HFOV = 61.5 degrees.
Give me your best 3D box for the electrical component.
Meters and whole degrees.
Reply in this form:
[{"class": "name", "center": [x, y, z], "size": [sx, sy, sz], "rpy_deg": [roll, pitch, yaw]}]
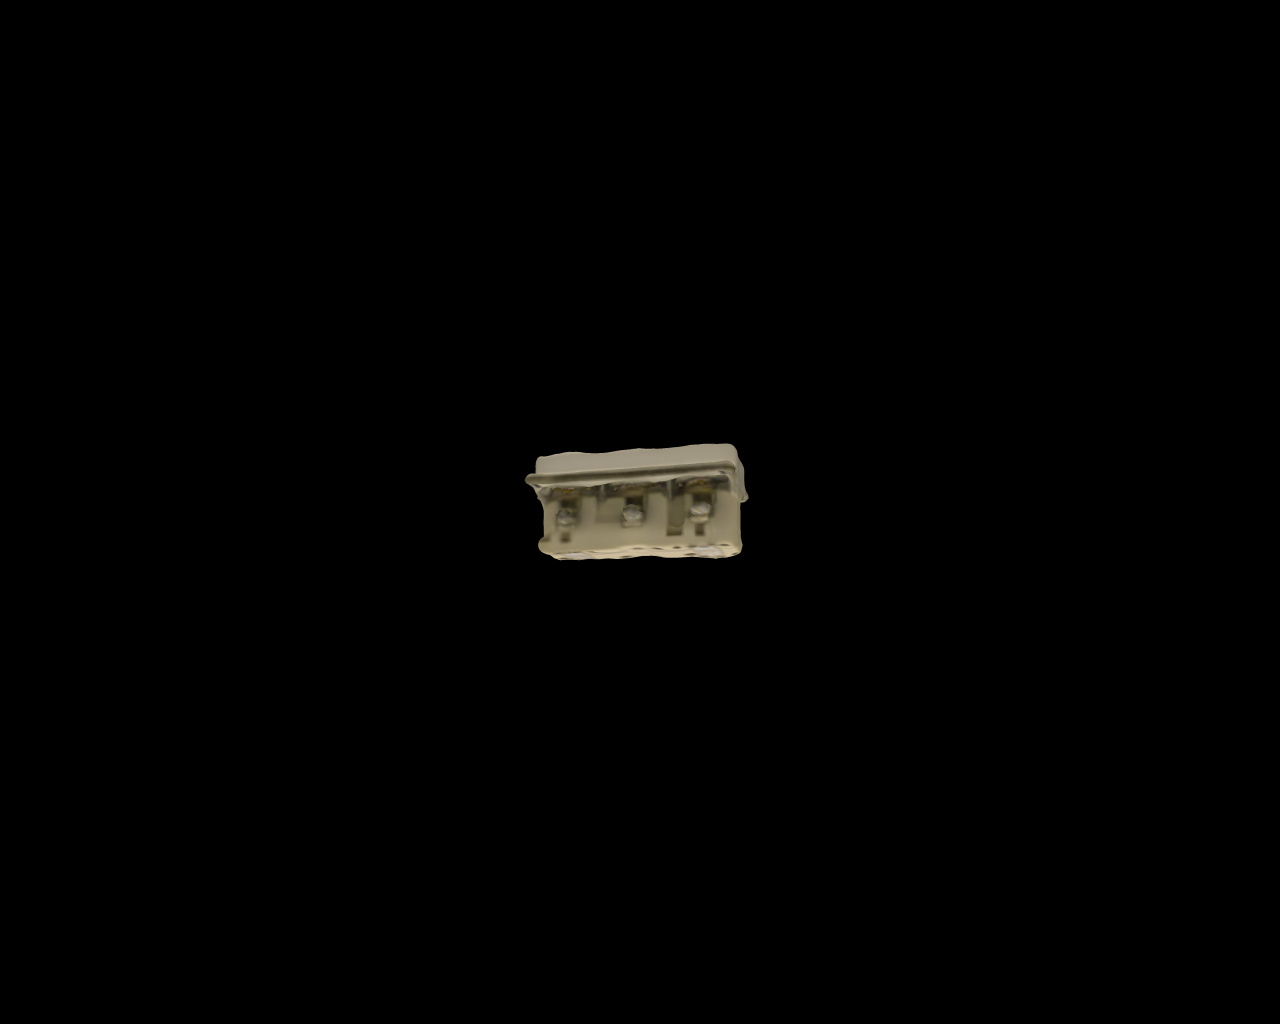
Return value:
[{"class": "electrical component", "center": [0.001, -0.003, 0.650], "size": [0.121, 0.063, 0.078], "rpy_deg": [-2, -11, 12]}]
